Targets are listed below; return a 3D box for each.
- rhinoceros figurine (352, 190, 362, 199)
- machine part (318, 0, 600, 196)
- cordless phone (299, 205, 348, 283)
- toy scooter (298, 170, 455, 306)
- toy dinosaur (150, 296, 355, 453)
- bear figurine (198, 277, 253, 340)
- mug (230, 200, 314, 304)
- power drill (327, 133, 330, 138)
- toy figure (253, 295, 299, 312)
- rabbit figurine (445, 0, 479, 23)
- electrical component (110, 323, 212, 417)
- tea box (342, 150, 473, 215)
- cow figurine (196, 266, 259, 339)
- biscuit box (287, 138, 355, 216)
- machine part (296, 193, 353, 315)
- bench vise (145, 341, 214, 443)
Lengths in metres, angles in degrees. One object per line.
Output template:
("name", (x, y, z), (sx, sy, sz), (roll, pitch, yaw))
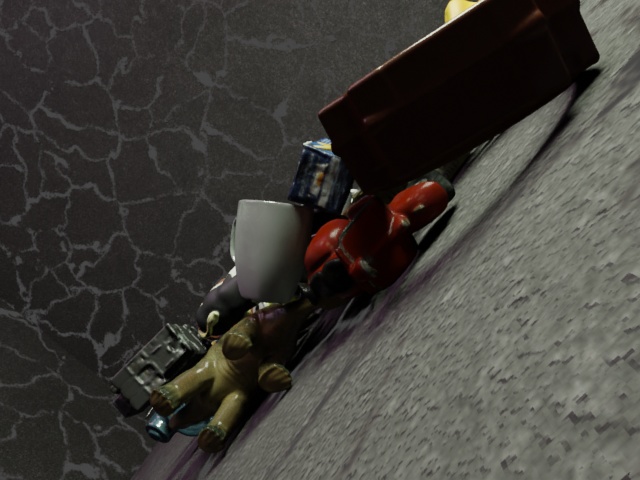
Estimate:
("rhinoceros figurine", (0.038, -0.006, 0.950), (0.190, 0.073, 0.112), (-51, 3, -2))
("machine part", (0.108, -0.123, 0.452), (0.201, 0.087, 0.201), (-30, 5, 14))
("cordless phone", (0.040, 0.004, 0.651), (0.184, 0.146, 0.088), (-9, 66, 39))
("toy scooter", (0.037, 0.013, 0.491), (0.184, 0.075, 0.135), (-38, 8, 42))
("toy dinosaur", (-0.112, 0.174, 0.702), (0.471, 0.105, 0.198), (-39, 0, 31))
("bear figurine", (-0.122, 0.141, 1.024), (0.195, 0.120, 0.132), (38, -125, -54))
("mug", (-0.063, 0.013, 0.586), (0.080, 0.110, 0.107), (10, -95, -52))
("power drill", (0.145, -0.180, 0.656), (0.232, 0.086, 0.207), (-8, -26, -42))
("toy figure", (-0.037, 0.086, 0.892), (0.180, 0.089, 0.082), (-42, 8, 18))
("rabbit figurine", (0.245, -0.318, 0.710), (0.162, 0.121, 0.173), (-17, 50, 33))
("electrical component", (-0.219, 0.179, 0.735), (0.134, 0.058, 0.115), (-46, -11, -3))
("tea box", (0.102, -0.069, 0.664), (0.098, 0.068, 0.169), (-51, 3, -20))
("cow figurine", (-0.110, 0.067, 0.748), (0.167, 0.068, 0.098), (-48, -3, 29))
("biscuit box", (0.013, -0.081, 0.633), (0.203, 0.059, 0.062), (-65, -7, -75))
("machine part", (-0.002, -0.002, 0.806), (0.079, 0.079, 0.243), (132, 153, -64))
("bench vise", (-0.200, 0.262, 0.970), (0.241, 0.128, 0.223), (-23, 10, 39))
